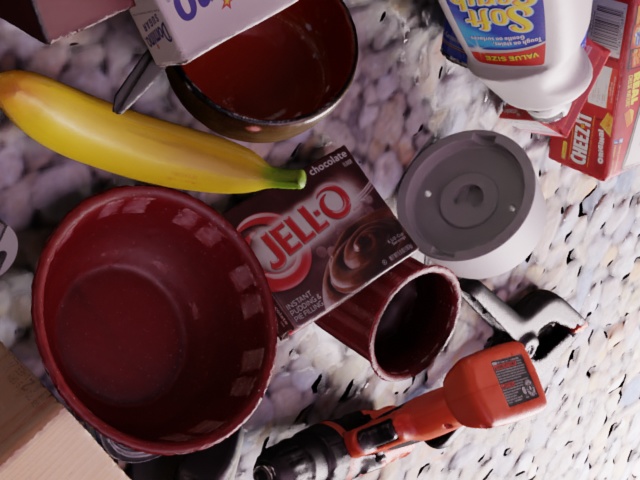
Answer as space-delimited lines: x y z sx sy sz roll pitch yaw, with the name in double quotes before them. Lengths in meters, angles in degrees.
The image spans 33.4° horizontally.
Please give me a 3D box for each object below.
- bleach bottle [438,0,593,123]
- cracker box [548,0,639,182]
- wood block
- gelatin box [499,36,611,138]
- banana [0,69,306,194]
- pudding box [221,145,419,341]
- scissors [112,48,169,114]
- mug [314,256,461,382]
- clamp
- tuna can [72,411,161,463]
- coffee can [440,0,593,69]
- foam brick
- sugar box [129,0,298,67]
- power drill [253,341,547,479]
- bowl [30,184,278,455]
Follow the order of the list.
"bleach bottle" 0.116 -0.146 0.611 0.068 0.103 0.250 -66 149 -18
"cracker box" 0.296 -0.164 0.925 0.213 0.072 0.164 -25 129 -34
"wood block" -0.221 0.169 0.601 0.206 0.090 0.090 -44 136 -16
"gelatin box" 0.180 -0.120 0.827 0.030 0.089 0.073 27 93 -12
"banana" -0.102 -0.059 0.606 0.197 0.070 0.037 13 70 -38
"pudding box" -0.005 0.001 0.715 0.113 0.090 0.039 -31 173 -30
"scissors" -0.063 -0.163 0.583 0.201 0.016 0.096 -41 103 -23
"mug" 0.051 0.050 0.801 0.117 0.082 0.093 28 92 -48
"clamp" 0.177 0.088 0.978 0.209 0.036 0.165 -19 125 -38
"tuna can" -0.118 0.103 0.705 0.085 0.034 0.086 -22 126 -34
"coffee can" 0.141 -0.194 0.733 0.102 0.103 0.140 -19 125 -36
"foam brick" -0.136 -0.137 0.518 0.052 0.078 0.051 -32 132 -25
"sugar box" -0.076 -0.186 0.530 0.093 0.048 0.176 -36 110 -24
"power drill" 0.061 0.139 0.804 0.184 0.188 0.057 -8 73 -53
"bowl" -0.106 0.051 0.637 0.161 0.055 0.162 15 64 -34
